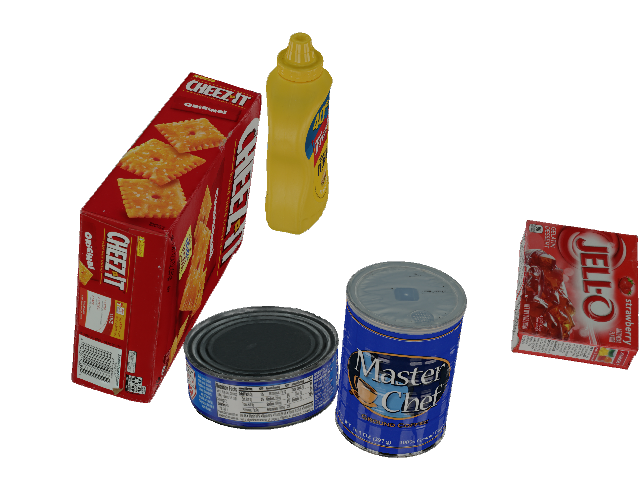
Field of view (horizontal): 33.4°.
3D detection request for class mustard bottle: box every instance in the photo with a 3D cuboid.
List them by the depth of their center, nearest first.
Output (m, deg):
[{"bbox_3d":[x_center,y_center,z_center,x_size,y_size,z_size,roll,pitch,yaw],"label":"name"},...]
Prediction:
[{"bbox_3d":[-0.020,-0.105,0.984,0.058,0.192,0.096,12,43,11],"label":"mustard bottle"}]

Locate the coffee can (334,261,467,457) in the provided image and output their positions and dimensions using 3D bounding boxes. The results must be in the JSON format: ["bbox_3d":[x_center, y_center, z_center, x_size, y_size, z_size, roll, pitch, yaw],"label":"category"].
[{"bbox_3d":[0.068,0.104,0.938,0.103,0.140,0.103,3,31,-2],"label":"coffee can"}]

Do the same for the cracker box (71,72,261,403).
[{"bbox_3d":[-0.113,-0.006,0.820,0.072,0.164,0.213,17,37,6],"label":"cracker box"}]

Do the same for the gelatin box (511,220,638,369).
[{"bbox_3d":[0.162,0.033,0.676,0.073,0.089,0.030,9,-34,6],"label":"gelatin box"}]

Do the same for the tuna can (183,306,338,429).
[{"bbox_3d":[-0.032,0.070,0.594,0.086,0.034,0.086,-2,22,0],"label":"tuna can"}]
